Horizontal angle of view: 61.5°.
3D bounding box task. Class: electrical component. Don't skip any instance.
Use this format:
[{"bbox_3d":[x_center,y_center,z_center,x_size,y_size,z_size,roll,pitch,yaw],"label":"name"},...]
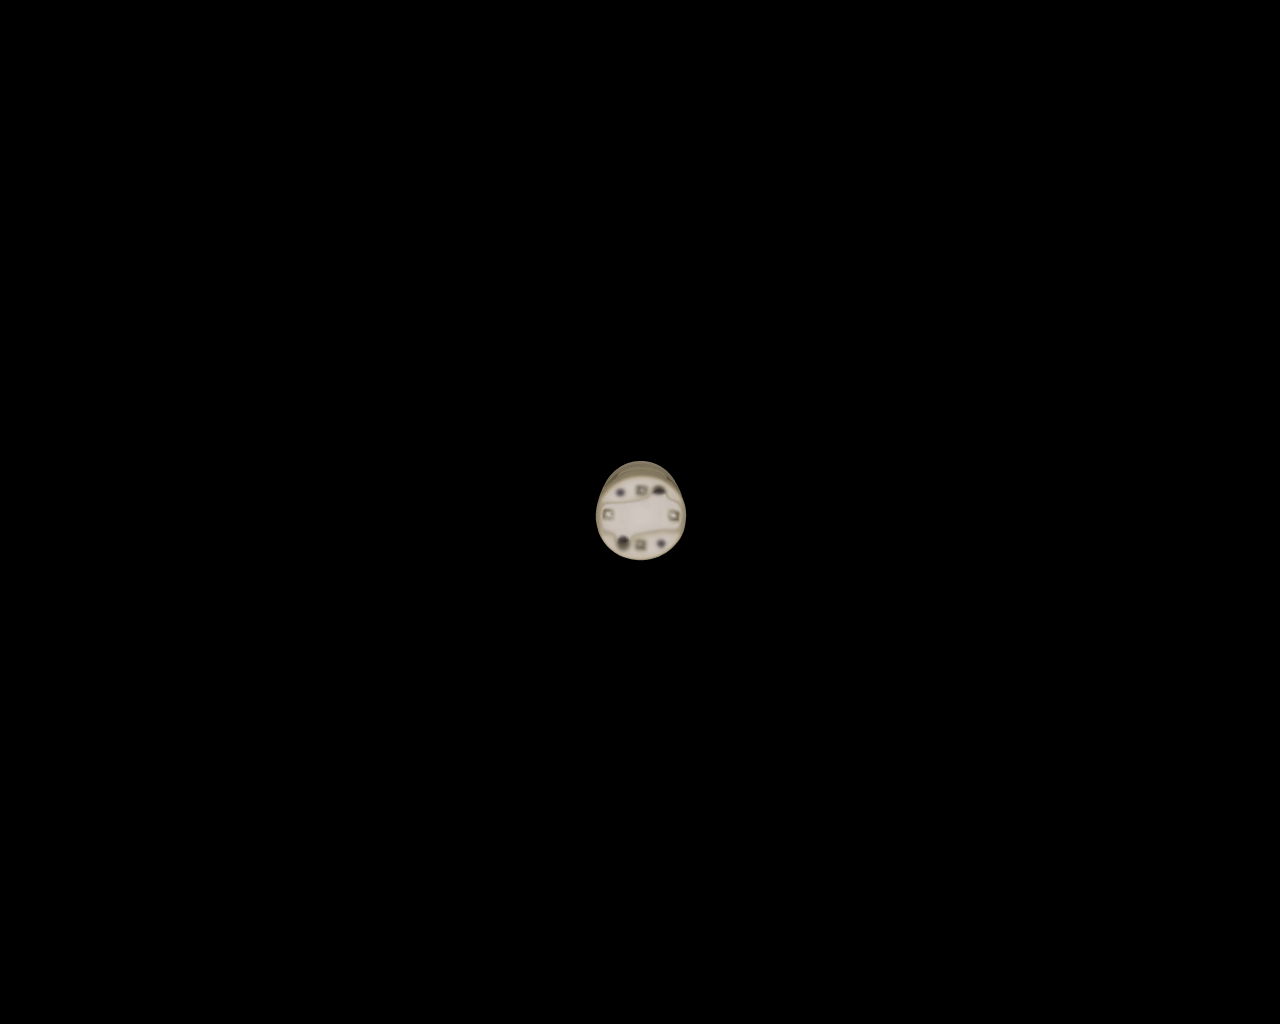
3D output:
[{"bbox_3d":[0.001,-0.003,0.650,0.055,0.055,0.047,0,16,0],"label":"electrical component"}]
